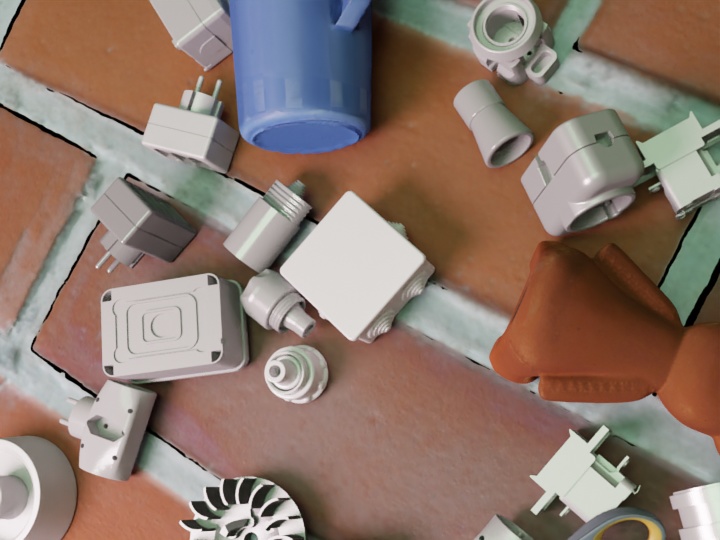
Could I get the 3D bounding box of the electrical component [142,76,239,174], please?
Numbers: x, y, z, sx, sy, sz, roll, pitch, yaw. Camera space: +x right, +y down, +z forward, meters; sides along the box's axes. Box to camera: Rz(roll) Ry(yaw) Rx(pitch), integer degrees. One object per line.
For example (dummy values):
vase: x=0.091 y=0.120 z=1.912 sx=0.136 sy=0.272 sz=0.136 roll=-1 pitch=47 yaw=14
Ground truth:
electrical component: x=-0.142 y=-0.133 z=0.943 sx=0.066 sy=0.047 sz=0.076 roll=16 pitch=84 yaw=21

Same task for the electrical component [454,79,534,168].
electrical component: x=0.104 y=-0.120 z=0.861 sx=0.044 sy=0.044 sz=0.065 roll=-34 pitch=66 yaw=9

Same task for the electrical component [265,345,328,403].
electrical component: x=-0.056 y=0.082 z=0.861 sx=0.048 sy=0.062 sz=0.048 roll=-3 pitch=82 yaw=18

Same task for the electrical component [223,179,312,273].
electrical component: x=-0.073 y=-0.041 z=0.903 sx=0.043 sy=0.043 sz=0.081 roll=39 pitch=92 yaw=21

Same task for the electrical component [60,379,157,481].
electrical component: x=-0.221 y=0.131 z=0.918 sx=0.079 sy=0.043 sz=0.077 roll=15 pitch=84 yaw=20

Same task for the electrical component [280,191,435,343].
electrical component: x=0.000 y=0.000 z=0.867 sx=0.100 sy=0.048 sz=0.099 roll=43 pitch=94 yaw=21

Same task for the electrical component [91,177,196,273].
electrical component: x=-0.196 y=-0.028 z=0.920 sx=0.047 sy=0.083 sz=0.075 roll=44 pitch=95 yaw=21

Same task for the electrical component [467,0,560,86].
electrical component: x=0.120 y=-0.187 z=0.860 sx=0.078 sy=0.057 sz=0.058 roll=41 pitch=94 yaw=21

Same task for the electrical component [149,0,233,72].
electrical component: x=-0.147 y=-0.238 z=0.959 sx=0.061 sy=0.062 sz=0.096 roll=-36 pitch=70 yaw=9

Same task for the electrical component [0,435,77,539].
electrical component: x=-0.307 y=0.195 z=0.924 sx=0.108 sy=0.060 sz=0.108 roll=-4 pitch=77 yaw=18

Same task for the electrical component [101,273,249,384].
electrical component: x=-0.154 y=0.051 z=0.904 sx=0.113 sy=0.057 sz=0.078 roll=-9 pitch=76 yaw=17

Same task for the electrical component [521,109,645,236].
electrical component: x=0.166 y=-0.067 z=0.798 sx=0.054 sy=0.095 sz=0.059 roll=-17 pitch=71 yaw=-19

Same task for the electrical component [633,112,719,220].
electrical component: x=0.243 y=-0.076 z=0.804 sx=0.081 sy=0.042 sz=0.063 roll=-29 pitch=73 yaw=12

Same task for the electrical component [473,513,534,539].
electrical component: x=0.108 y=0.233 z=0.785 sx=0.079 sy=0.043 sz=0.077 roll=38 pitch=92 yaw=21

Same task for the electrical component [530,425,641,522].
electrical component: x=0.165 y=0.154 z=0.783 sx=0.064 sy=0.042 sz=0.081 roll=41 pitch=94 yaw=20

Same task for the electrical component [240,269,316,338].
electrical component: x=-0.065 y=0.031 z=0.885 sx=0.062 sy=0.043 sz=0.043 roll=36 pitch=92 yaw=20
